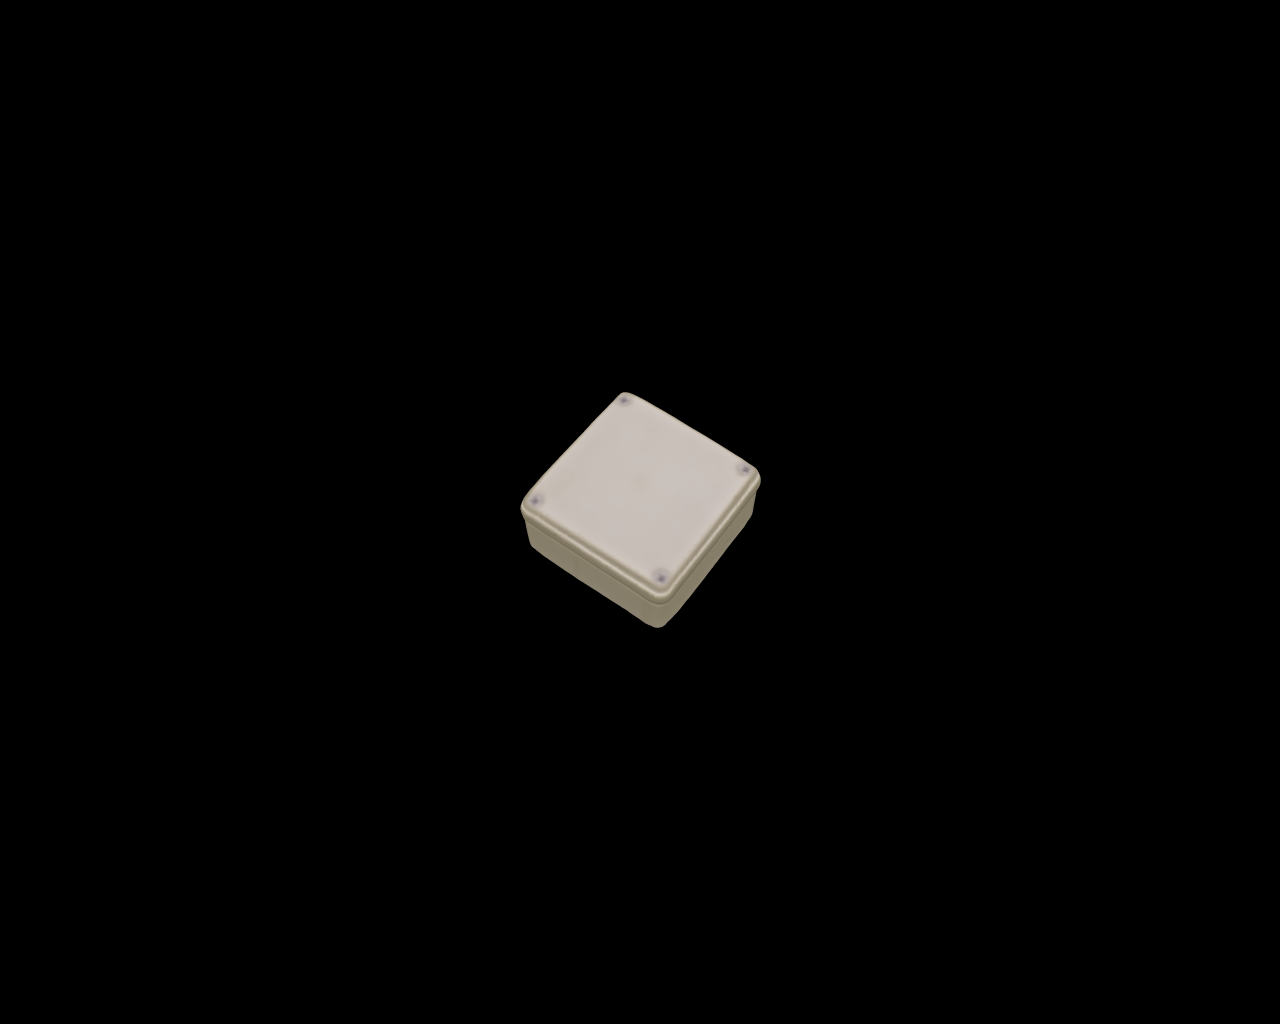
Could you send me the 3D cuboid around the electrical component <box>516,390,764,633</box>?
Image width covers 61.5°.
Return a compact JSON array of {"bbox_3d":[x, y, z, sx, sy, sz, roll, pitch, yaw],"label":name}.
[{"bbox_3d":[0.001,-0.003,0.650,0.109,0.109,0.056,32,-26,18],"label":"electrical component"}]
